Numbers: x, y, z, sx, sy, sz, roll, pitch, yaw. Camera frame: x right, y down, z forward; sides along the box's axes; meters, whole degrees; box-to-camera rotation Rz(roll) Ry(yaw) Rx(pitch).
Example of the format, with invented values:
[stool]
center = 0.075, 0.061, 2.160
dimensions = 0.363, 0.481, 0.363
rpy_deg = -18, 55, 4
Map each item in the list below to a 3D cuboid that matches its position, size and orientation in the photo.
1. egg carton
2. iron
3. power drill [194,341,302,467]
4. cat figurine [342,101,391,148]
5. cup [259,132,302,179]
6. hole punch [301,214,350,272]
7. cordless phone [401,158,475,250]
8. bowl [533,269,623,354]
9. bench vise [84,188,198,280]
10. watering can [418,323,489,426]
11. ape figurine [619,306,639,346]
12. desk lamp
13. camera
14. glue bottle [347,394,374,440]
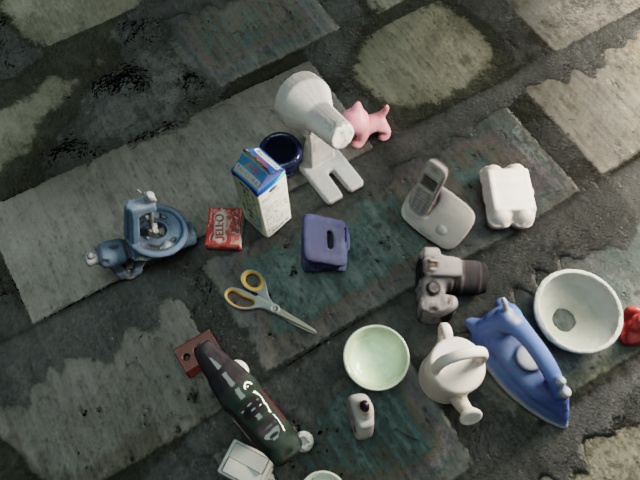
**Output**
[egg carton]
center = 0.396, -0.092, 1.213
dimensions = 0.107, 0.069, 0.150
rpy_deg = -3, 66, -1
[iron]
center = 0.383, 0.218, 1.035
dimensions = 0.119, 0.141, 0.258
rpy_deg = -30, 69, -13
[power drill]
center = -0.120, 0.282, 0.968
dimensions = 0.076, 0.208, 0.229
rpy_deg = -41, 72, -16
[cat figurine]
center = 0.096, -0.262, 1.261
dimensions = 0.128, 0.118, 0.067
rpy_deg = -21, 67, -9
[cup]
center = -0.083, -0.158, 1.227
dimensions = 0.091, 0.095, 0.118
rpy_deg = 5, 66, 2
[hole punch]
center = 0.011, 0.004, 1.157
dimensions = 0.101, 0.091, 0.108
rpy_deg = -2, 66, -1
[cordless phone]
center = 0.244, -0.075, 1.141
dimensions = 0.147, 0.185, 0.094
rpy_deg = 36, 71, 15
[bowl]
center = 0.486, 0.145, 1.105
dimensions = 0.167, 0.075, 0.167
rpy_deg = 0, 66, 0
[bench vise]
center = -0.345, -0.003, 1.088
dimensions = 0.208, 0.220, 0.121
rpy_deg = -41, 72, -16
[watering can]
center = 0.241, 0.229, 1.001
dimensions = 0.101, 0.194, 0.172
rpy_deg = -29, 69, -12
[ape figurine]
center = 0.606, 0.162, 1.088
dimensions = 0.076, 0.092, 0.078
rpy_deg = 34, 70, 14
[desk lamp]
center = 0.005, -0.215, 1.188
dimensions = 0.118, 0.213, 0.203
rpy_deg = -33, 70, -14
[camera]
center = 0.258, 0.084, 1.117
dimensions = 0.137, 0.101, 0.143
rpy_deg = 3, 66, 1
[glue bottle]
center = 0.073, 0.296, 0.982
dimensions = 0.037, 0.173, 0.078
rpy_deg = -12, 66, -5
